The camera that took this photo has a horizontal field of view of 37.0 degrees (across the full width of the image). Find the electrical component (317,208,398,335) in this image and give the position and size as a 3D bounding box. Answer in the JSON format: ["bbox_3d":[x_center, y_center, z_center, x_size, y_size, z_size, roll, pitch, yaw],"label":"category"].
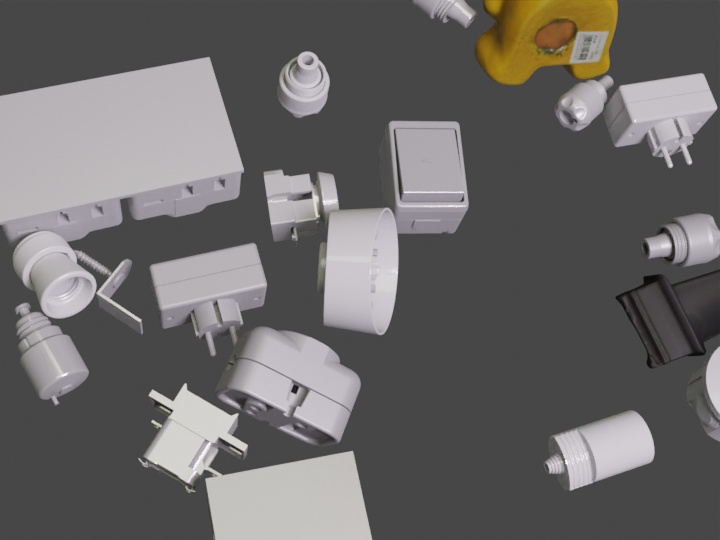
[{"bbox_3d":[0.000,0.000,0.833,0.064,0.099,0.099,3,67,-1],"label":"electrical component"}]

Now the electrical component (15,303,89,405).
[{"bbox_3d":[-0.234,0.060,0.801,0.040,0.040,0.078,-28,74,-18],"label":"electrical component"}]

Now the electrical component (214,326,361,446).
[{"bbox_3d":[-0.051,0.084,0.801,0.095,0.054,0.059,29,65,-16],"label":"electrical component"}]

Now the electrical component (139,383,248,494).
[{"bbox_3d":[-0.125,0.125,0.790,0.081,0.042,0.063,30,68,5],"label":"electrical component"}]

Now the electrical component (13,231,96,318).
[{"bbox_3d":[-0.233,0.003,0.815,0.045,0.045,0.055,-32,56,-19],"label":"electrical component"}]

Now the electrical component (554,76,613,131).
[{"bbox_3d":[0.203,-0.152,0.958,0.035,0.035,0.061,45,67,10],"label":"electrical component"}]

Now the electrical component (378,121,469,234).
[{"bbox_3d":[0.052,-0.084,0.892,0.062,0.061,0.096,-1,68,-9],"label":"electrical component"}]

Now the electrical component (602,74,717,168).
[{"bbox_3d":[0.270,-0.125,0.950,0.083,0.047,0.075,-11,70,-13],"label":"electrical component"}]

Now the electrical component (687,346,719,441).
[{"bbox_3d":[0.307,0.098,0.863,0.080,0.051,0.080,3,68,-7],"label":"electrical component"}]

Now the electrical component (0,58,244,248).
[{"bbox_3d":[-0.198,-0.092,0.858,0.186,0.060,0.105,-14,71,-14],"label":"electrical component"}]

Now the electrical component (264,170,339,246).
[{"bbox_3d":[-0.046,-0.053,0.874,0.055,0.048,0.066,-8,70,-4],"label":"electrical component"}]

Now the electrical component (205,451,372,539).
[{"bbox_3d":[-0.040,0.232,0.749,0.105,0.060,0.186,-9,70,-12],"label":"electrical component"}]

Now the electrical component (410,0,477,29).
[{"bbox_3d":[0.077,-0.244,0.972,0.062,0.043,0.043,41,68,7],"label":"electrical component"}]

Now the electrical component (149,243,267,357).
[{"bbox_3d":[-0.113,0.029,0.828,0.083,0.047,0.075,-13,71,-14],"label":"electrical component"}]

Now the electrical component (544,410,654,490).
[{"bbox_3d":[0.180,0.140,0.830,0.081,0.043,0.043,-15,71,-14],"label":"electrical component"}]

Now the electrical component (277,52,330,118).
[{"bbox_3d":[-0.047,-0.160,0.907,0.043,0.062,0.043,3,68,-7],"label":"electrical component"}]

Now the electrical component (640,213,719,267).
[{"bbox_3d":[0.270,-0.023,0.911,0.062,0.043,0.043,-11,70,-11],"label":"electrical component"}]
